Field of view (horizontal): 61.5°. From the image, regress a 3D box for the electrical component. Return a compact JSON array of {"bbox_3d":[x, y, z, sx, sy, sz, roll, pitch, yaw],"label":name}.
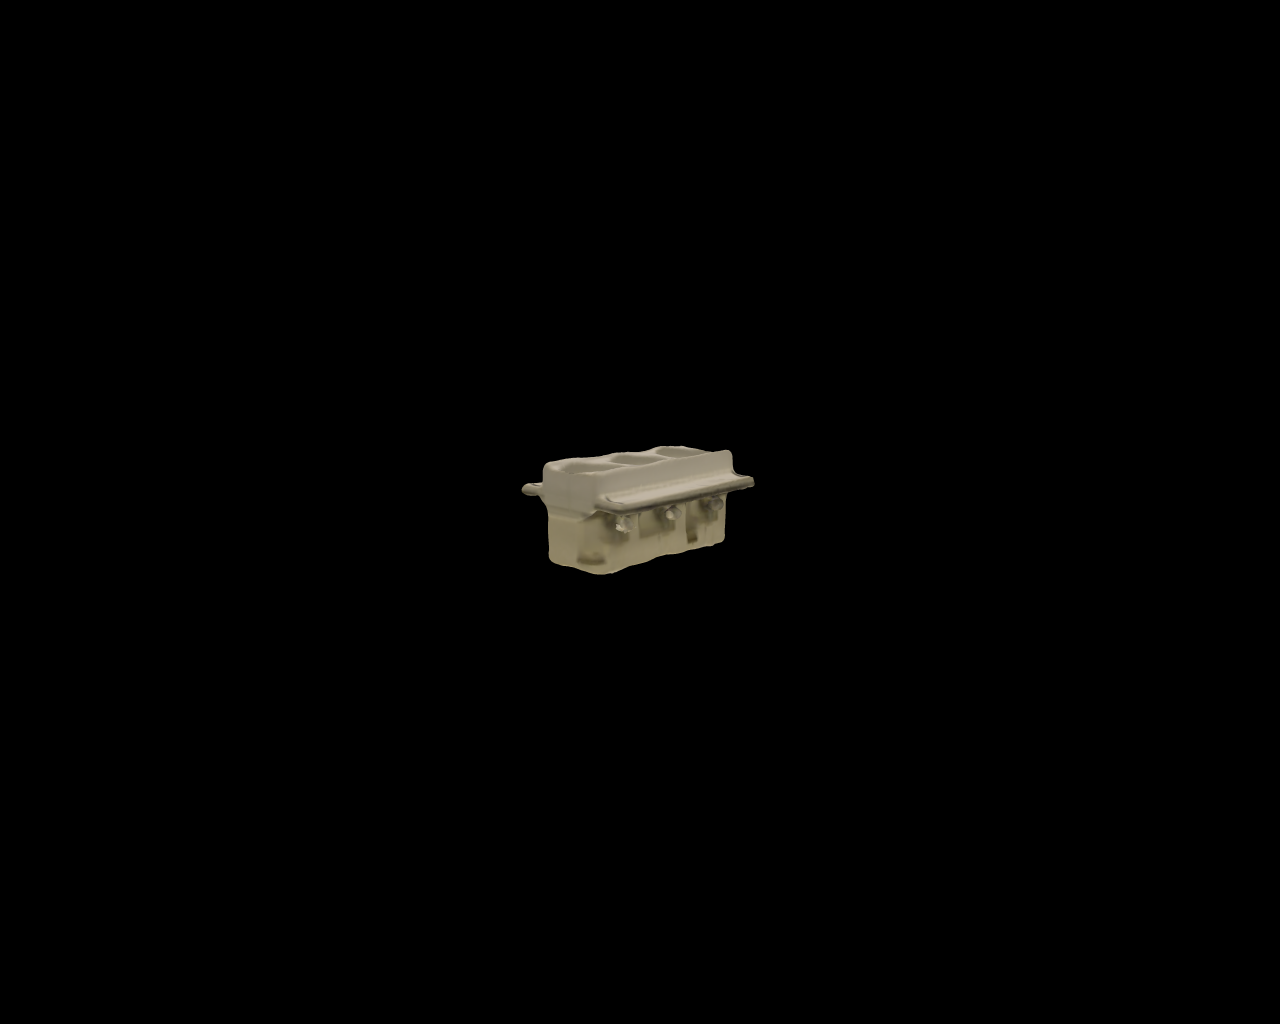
[{"bbox_3d":[0.001,-0.003,0.650,0.079,0.063,0.121,10,15,42],"label":"electrical component"}]
